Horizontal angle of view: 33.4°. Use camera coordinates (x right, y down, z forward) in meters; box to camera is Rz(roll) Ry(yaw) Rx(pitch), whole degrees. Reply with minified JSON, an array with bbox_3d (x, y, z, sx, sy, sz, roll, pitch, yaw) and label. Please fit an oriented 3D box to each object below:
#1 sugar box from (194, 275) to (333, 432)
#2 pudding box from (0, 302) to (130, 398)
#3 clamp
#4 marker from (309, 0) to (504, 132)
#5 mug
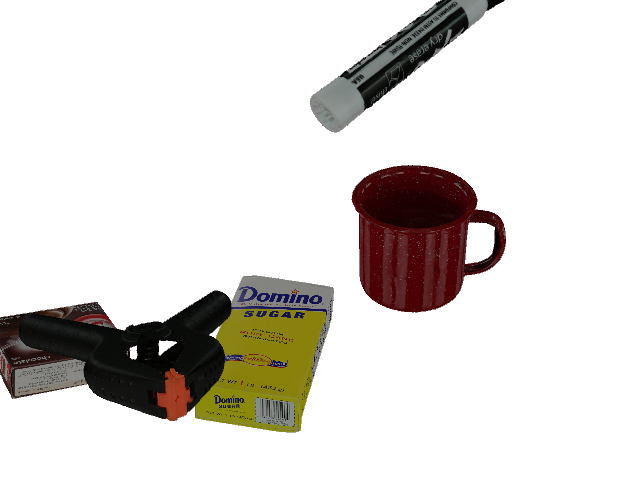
[{"bbox_3d":[-0.047,0.097,0.969,0.093,0.048,0.176,8,34,6],"label":"sugar box"},{"bbox_3d":[-0.245,0.100,0.994,0.113,0.039,0.090,-10,29,-28],"label":"pudding box"},{"bbox_3d":[-0.114,0.075,0.757,0.164,0.036,0.210,-9,14,-24],"label":"clamp"},{"bbox_3d":[0.045,-0.089,0.465,0.121,0.020,0.020,-40,15,-18],"label":"marker"},{"bbox_3d":[0.083,0.001,0.816,0.117,0.081,0.093,0,35,3],"label":"mug"}]
